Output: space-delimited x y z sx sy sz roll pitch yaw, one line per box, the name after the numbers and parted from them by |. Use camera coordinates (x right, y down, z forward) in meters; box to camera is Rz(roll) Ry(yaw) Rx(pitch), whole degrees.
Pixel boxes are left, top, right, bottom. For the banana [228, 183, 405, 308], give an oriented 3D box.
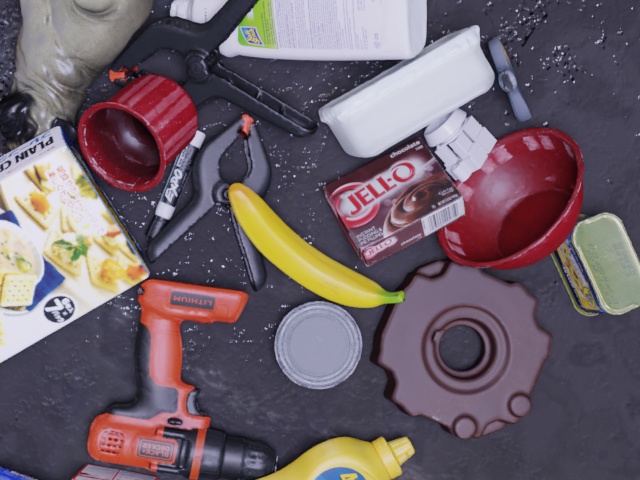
-0.012 0.013 1.031 0.197 0.070 0.037 32 45 -8 | banana

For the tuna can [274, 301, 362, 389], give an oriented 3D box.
-0.002 0.103 1.052 0.086 0.034 0.086 0 88 -3 | tuna can

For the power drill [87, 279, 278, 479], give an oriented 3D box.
-0.121 0.137 1.033 0.184 0.057 0.187 10 86 -6 | power drill

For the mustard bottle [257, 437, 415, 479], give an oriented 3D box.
0.004 0.243 1.026 0.191 0.058 0.096 -28 121 -5 | mustard bottle

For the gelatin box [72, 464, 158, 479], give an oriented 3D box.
-0.195 0.239 1.009 0.073 0.089 0.030 11 87 -3 | gelatin box

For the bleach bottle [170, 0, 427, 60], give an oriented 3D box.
-0.028 -0.222 1.010 0.251 0.068 0.102 5 113 23 | bleach bottle

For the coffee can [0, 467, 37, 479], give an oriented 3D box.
-0.316 0.260 0.995 0.140 0.103 0.103 20 87 -2 | coffee can

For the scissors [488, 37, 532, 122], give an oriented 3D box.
0.183 -0.135 1.003 0.016 0.201 0.096 -23 113 14 | scissors

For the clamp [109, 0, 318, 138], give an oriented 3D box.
-0.107 -0.179 1.012 0.210 0.036 0.164 5 117 21 | clamp

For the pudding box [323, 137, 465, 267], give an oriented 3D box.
0.072 -0.038 1.039 0.113 0.039 0.090 -26 54 -5 | pudding box

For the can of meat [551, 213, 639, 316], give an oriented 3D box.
0.272 0.024 1.044 0.057 0.084 0.102 -24 89 -4 | can of meat

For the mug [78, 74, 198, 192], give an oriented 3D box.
-0.172 -0.097 1.017 0.093 0.081 0.117 33 131 3 | mug

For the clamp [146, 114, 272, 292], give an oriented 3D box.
-0.085 -0.035 1.052 0.120 0.039 0.171 25 85 -18 | clamp

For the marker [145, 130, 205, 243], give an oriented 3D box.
-0.144 -0.052 1.058 0.020 0.020 0.121 22 87 -2 | marker

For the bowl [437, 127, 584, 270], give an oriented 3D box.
0.193 -0.028 1.026 0.055 0.162 0.162 41 86 -33 | bowl
